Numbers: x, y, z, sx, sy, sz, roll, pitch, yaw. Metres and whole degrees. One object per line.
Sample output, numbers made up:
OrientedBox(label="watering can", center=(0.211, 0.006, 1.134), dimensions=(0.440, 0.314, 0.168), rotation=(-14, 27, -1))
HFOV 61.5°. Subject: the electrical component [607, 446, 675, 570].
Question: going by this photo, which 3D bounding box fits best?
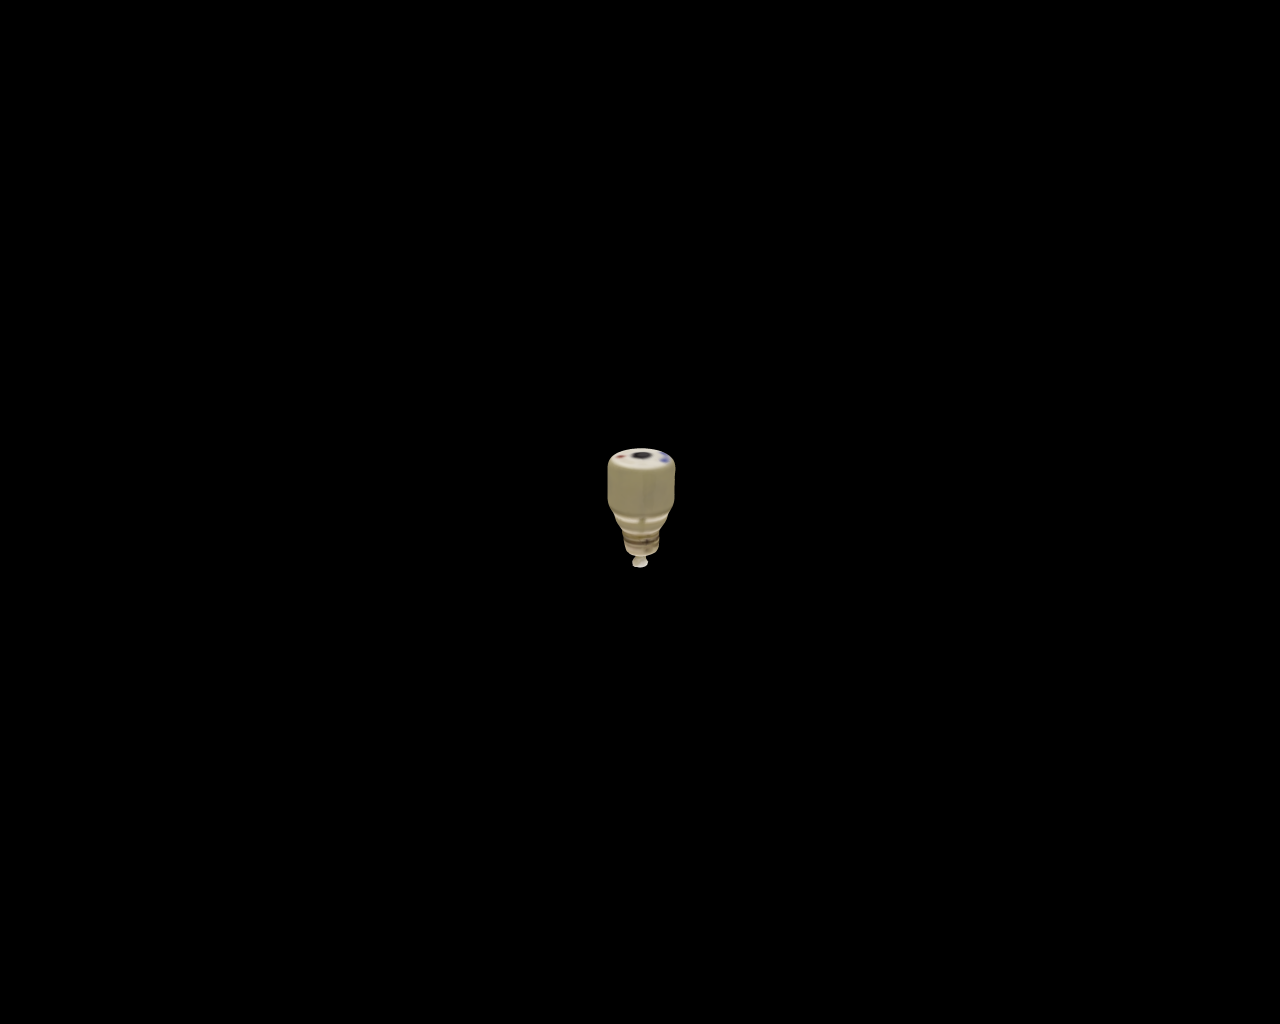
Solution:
OrientedBox(label="electrical component", center=(0.001, -0.003, 0.650), dimensions=(0.040, 0.078, 0.040), rotation=(0, 22, 0))
